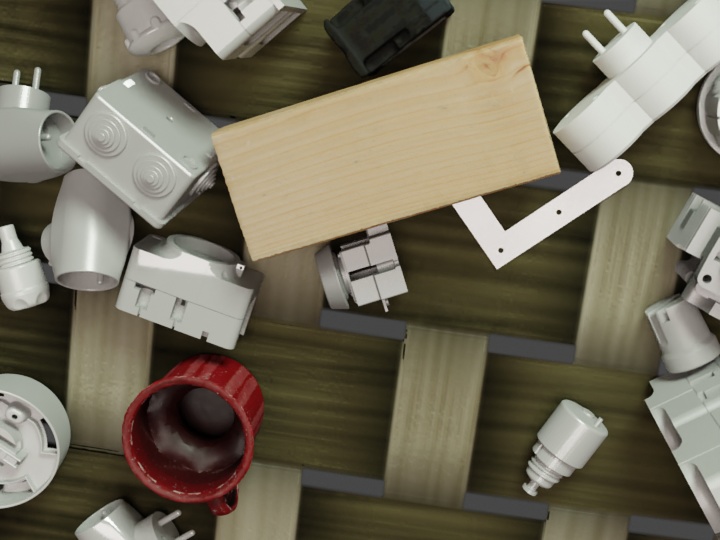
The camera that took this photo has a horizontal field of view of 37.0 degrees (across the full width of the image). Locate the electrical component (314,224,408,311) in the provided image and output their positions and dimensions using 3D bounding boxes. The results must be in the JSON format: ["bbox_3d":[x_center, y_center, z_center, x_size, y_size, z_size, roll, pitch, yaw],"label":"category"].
[{"bbox_3d":[0.000,0.000,0.763,0.055,0.048,0.066,-17,100,1],"label":"electrical component"}]

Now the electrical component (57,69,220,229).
[{"bbox_3d":[-0.141,-0.086,0.730,0.100,0.099,0.048,40,115,-4],"label":"electrical component"}]

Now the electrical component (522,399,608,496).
[{"bbox_3d":[0.145,0.131,0.781,0.040,0.040,0.078,33,104,-3],"label":"electrical component"}]

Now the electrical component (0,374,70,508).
[{"bbox_3d":[-0.270,0.127,0.804,0.099,0.064,0.099,1,102,4],"label":"electrical component"}]

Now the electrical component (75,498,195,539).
[{"bbox_3d":[-0.164,0.210,0.823,0.079,0.044,0.077,-31,98,11],"label":"electrical component"}]

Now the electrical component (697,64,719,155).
[{"bbox_3d":[0.269,-0.107,0.713,0.080,0.051,0.080,1,102,5],"label":"electrical component"}]

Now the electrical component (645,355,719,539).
[{"bbox_3d":[0.246,0.134,0.698,0.060,0.186,0.105,-28,98,10],"label":"electrical component"}]

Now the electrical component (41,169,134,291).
[{"bbox_3d":[-0.201,-0.023,0.769,0.079,0.044,0.077,-20,62,43],"label":"electrical component"}]

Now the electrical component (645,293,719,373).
[{"bbox_3d":[0.226,0.044,0.756,0.040,0.040,0.046,-25,94,10],"label":"electrical component"}]

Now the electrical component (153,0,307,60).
[{"bbox_3d":[-0.123,-0.223,0.694,0.060,0.105,0.186,-38,97,12],"label":"electrical component"}]

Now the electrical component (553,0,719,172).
[{"bbox_3d":[0.181,-0.138,0.713,0.138,0.052,0.073,-44,95,12],"label":"electrical component"}]

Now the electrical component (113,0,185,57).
[{"bbox_3d":[-0.148,-0.181,0.737,0.048,0.048,0.062,-27,92,10],"label":"electrical component"}]

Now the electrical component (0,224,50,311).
[{"bbox_3d":[-0.252,-0.003,0.790,0.035,0.035,0.061,-13,98,8],"label":"electrical component"}]

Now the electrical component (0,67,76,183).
[{"bbox_3d":[-0.239,-0.105,0.758,0.077,0.044,0.079,-1,77,24],"label":"electrical component"}]

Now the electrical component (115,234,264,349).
[{"bbox_3d":[-0.120,0.011,0.773,0.089,0.050,0.055,20,104,0],"label":"electrical component"}]
